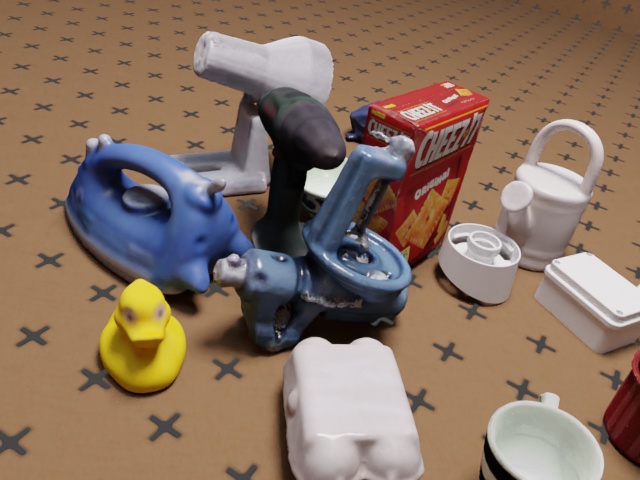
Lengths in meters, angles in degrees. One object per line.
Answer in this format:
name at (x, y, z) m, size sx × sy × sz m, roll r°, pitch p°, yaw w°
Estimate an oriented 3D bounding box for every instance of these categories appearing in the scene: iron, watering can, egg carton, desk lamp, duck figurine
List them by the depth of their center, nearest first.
egg carton at (0.022, 0.146, 0.485) m, size 0.107 × 0.069 × 0.150 m, roll 2°, pitch 35°, yaw -12°
duck figurine at (-0.162, 0.074, 0.523) m, size 0.078 × 0.086 × 0.104 m, roll -5°, pitch 38°, yaw -22°
iron at (-0.199, -0.047, 0.638) m, size 0.257 × 0.141 × 0.119 m, roll 25°, pitch 37°, yaw 20°
watering can at (0.298, -0.060, 0.748) m, size 0.100 × 0.194 × 0.173 m, roll 24°, pitch 37°, yaw 19°
desk lamp at (-0.097, -0.176, 0.786) m, size 0.204 × 0.213 × 0.117 m, roll -10°, pitch 39°, yaw -27°

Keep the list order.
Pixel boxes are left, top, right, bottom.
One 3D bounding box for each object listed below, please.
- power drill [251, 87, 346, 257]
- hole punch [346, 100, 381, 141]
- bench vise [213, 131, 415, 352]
power drill at (-0.029, -0.070, 0.658) m, size 0.076 × 0.208 × 0.229 m, roll -2°, pitch 36°, yaw -18°
hole punch at (0.110, -0.219, 1.014) m, size 0.100 × 0.091 × 0.109 m, roll 27°, pitch 38°, yaw 22°
bench vise at (0.012, 0.008, 0.547) m, size 0.208 × 0.220 × 0.121 m, roll -19°, pitch 44°, yaw -36°
